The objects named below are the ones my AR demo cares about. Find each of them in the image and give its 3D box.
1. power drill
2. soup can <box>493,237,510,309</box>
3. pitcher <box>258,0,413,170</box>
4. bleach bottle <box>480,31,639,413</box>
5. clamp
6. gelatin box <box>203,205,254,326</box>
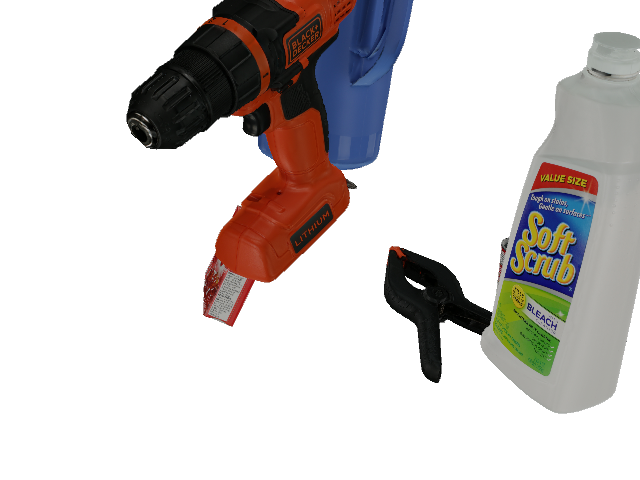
[{"bbox_3d":[-0.039,-0.063,0.667,0.057,0.188,0.184,28,53,27],"label":"power drill"},{"bbox_3d":[0.235,0.054,1.216,0.068,0.102,0.068,3,19,-1],"label":"soup can"},{"bbox_3d":[0.014,-0.185,0.903,0.145,0.243,0.149,9,17,11],"label":"pitcher"},{"bbox_3d":[0.165,-0.014,0.690,0.068,0.251,0.103,-14,35,-24],"label":"bleach bottle"},{"bbox_3d":[0.126,0.066,1.058,0.120,0.039,0.171,-4,44,-25],"label":"clamp"},{"bbox_3d":[-0.074,0.020,0.914,0.030,0.073,0.089,22,20,-14],"label":"gelatin box"}]
